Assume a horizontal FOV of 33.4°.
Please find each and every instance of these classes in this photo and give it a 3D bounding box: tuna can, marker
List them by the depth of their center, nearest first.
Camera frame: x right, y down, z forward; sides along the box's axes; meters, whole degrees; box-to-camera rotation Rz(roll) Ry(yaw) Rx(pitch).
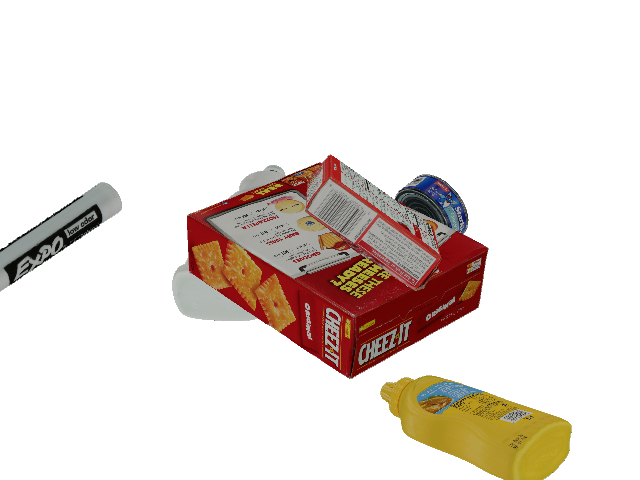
[{"bbox_3d":[-0.150,0.007,0.544,0.020,0.020,0.120,0,30,44],"label":"marker"},{"bbox_3d":[0.126,-0.031,1.227,0.033,0.086,0.086,-37,21,-31],"label":"tuna can"}]

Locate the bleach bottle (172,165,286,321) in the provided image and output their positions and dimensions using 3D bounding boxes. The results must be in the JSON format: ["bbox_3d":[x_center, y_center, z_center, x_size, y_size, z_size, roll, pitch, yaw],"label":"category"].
[{"bbox_3d":[-0.086,-0.011,1.212,0.102,0.068,0.250,3,35,9],"label":"bleach bottle"}]

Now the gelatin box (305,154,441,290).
[{"bbox_3d":[0.033,-0.012,0.678,0.089,0.030,0.073,36,13,-9],"label":"gelatin box"}]

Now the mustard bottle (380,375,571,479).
[{"bbox_3d":[0.135,0.172,1.024,0.192,0.058,0.096,16,22,41],"label":"mustard bottle"}]

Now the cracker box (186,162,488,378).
[{"bbox_3d":[0.011,0.019,0.935,0.163,0.072,0.214,-24,40,-36],"label":"cracker box"}]
